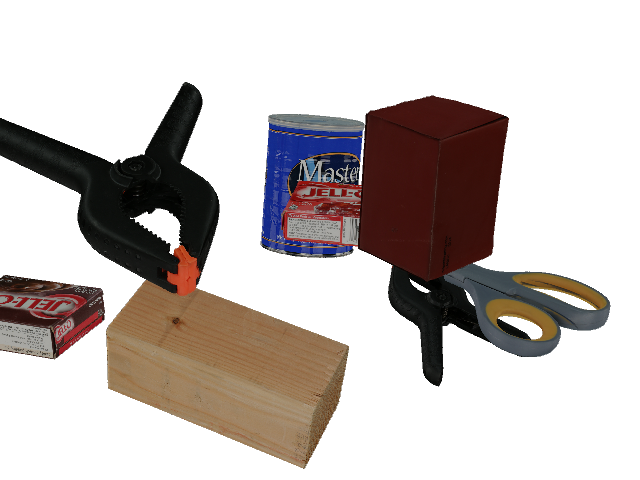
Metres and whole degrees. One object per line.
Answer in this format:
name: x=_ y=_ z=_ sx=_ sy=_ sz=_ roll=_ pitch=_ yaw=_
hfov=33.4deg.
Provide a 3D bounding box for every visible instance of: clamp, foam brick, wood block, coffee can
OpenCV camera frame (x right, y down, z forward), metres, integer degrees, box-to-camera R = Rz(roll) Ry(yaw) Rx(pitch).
clamp: x=0.130 y=0.070 z=1.064 sx=0.120 sy=0.039 sz=0.171 roll=-3 pitch=44 yaw=-24
foam brick: x=0.056 y=-0.028 z=0.541 sx=0.052 sy=0.078 sz=0.051 roll=-19 pitch=33 yaw=-38
wood block: x=-0.088 y=0.120 z=1.004 sx=0.206 sy=0.090 sz=0.090 roll=20 pitch=44 yaw=13
coffee can: x=-0.009 y=-0.061 z=1.147 sx=0.103 sy=0.140 sz=0.103 roll=4 pitch=11 yaw=-1
clamp: x=-0.121 y=-0.043 z=0.742 sx=0.164 sy=0.036 sz=0.210 roll=-21 pitch=47 yaw=-27

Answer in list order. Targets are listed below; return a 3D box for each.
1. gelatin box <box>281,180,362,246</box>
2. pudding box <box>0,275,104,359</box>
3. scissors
gelatin box: x=0.017 y=-0.024 z=0.901 sx=0.089 sy=0.030 sz=0.073 roll=5 pitch=24 yaw=8
pudding box: x=-0.272 y=0.070 z=0.995 sx=0.114 sy=0.039 sz=0.090 roll=5 pitch=20 yaw=18
scissors: x=0.094 y=0.033 z=0.732 sx=0.202 sy=0.016 sz=0.096 roll=14 pitch=33 yaw=25
